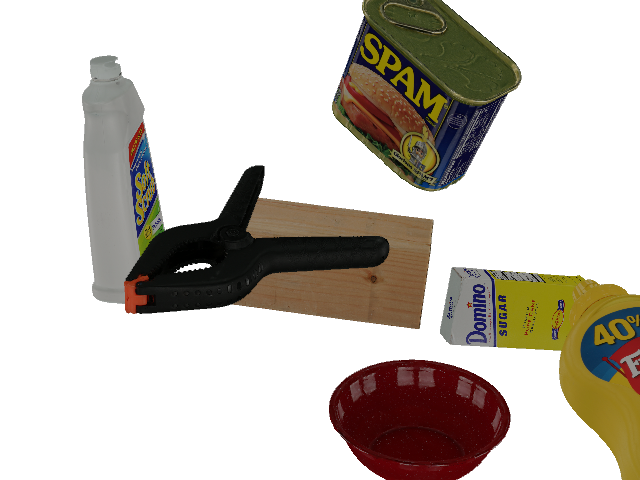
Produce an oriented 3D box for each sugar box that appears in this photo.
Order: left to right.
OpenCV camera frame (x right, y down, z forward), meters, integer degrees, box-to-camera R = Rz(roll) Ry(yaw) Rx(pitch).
[{"bbox_3d":[0.245,0.087,1.338,0.176,0.093,0.048,3,19,-14],"label":"sugar box"}]

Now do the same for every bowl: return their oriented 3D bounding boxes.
[{"bbox_3d":[0.088,0.173,0.963,0.162,0.055,0.162,0,27,0],"label":"bowl"}]

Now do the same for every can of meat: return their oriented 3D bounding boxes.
[{"bbox_3d":[0.060,-0.091,0.652,0.057,0.102,0.084,-29,-25,-36],"label":"can of meat"}]

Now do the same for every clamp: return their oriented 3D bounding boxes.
[{"bbox_3d":[-0.073,0.002,0.855,0.209,0.036,0.165,-20,40,-32],"label":"clamp"}]

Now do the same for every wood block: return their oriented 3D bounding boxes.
[{"bbox_3d":[0.006,0.021,1.086,0.206,0.091,0.090,8,22,5],"label":"wood block"}]

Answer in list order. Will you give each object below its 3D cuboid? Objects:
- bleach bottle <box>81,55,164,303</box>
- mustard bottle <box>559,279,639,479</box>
[{"bbox_3d":[-0.213,-0.066,1.123,0.068,0.251,0.102,3,26,15],"label":"bleach bottle"},{"bbox_3d":[0.192,0.084,0.609,0.096,0.058,0.192,-11,35,-9],"label":"mustard bottle"}]
